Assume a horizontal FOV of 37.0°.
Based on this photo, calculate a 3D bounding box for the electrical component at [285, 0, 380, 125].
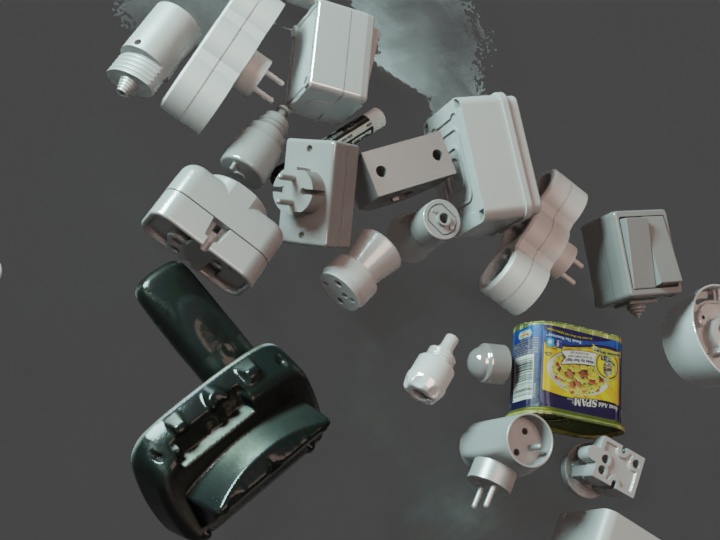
[{"bbox_3d":[-0.022,-0.178,0.905,0.061,0.062,0.096,12,72,-22],"label":"electrical component"}]

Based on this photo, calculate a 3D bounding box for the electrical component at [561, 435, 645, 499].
[{"bbox_3d":[0.205,0.171,0.922,0.066,0.055,0.048,30,66,-15],"label":"electrical component"}]

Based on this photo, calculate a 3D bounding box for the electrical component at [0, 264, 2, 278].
[{"bbox_3d":[-0.305,0.025,0.724,0.078,0.057,0.113,35,65,-13],"label":"electrical component"}]

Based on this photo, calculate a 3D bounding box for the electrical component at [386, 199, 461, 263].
[{"bbox_3d":[0.055,-0.034,0.901,0.044,0.065,0.044,6,74,-23],"label":"electrical component"}]

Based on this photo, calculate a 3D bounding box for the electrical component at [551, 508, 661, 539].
[{"bbox_3d":[0.217,0.252,0.894,0.113,0.078,0.057,33,62,-14],"label":"electrical component"}]

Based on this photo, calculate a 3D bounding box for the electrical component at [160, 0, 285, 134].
[{"bbox_3d":[-0.096,-0.165,0.873,0.074,0.052,0.138,34,65,-13],"label":"electrical component"}]

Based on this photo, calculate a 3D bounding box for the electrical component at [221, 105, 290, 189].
[{"bbox_3d":[-0.080,-0.102,0.870,0.040,0.040,0.078,36,64,-12],"label":"electrical component"}]

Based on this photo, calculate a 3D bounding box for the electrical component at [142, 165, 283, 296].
[{"bbox_3d":[-0.111,-0.033,0.831,0.095,0.054,0.059,38,64,-12],"label":"electrical component"}]

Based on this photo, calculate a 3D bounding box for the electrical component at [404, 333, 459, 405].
[{"bbox_3d":[0.063,0.079,0.893,0.035,0.035,0.061,39,62,-11],"label":"electrical component"}]

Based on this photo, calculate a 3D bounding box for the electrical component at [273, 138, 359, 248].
[{"bbox_3d":[-0.043,-0.061,0.843,0.076,0.047,0.083,0,96,-59],"label":"electrical component"}]

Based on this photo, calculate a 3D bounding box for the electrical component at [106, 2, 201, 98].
[{"bbox_3d":[-0.165,-0.167,0.847,0.043,0.043,0.081,37,65,-12],"label":"electrical component"}]

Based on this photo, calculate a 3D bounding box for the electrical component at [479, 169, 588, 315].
[{"bbox_3d":[0.167,-0.016,0.955,0.074,0.052,0.138,36,65,-12],"label":"electrical component"}]

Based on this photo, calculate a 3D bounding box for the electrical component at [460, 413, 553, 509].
[{"bbox_3d":[0.111,0.157,0.870,0.043,0.077,0.079,33,66,-14],"label":"electrical component"}]

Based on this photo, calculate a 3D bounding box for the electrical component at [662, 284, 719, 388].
[{"bbox_3d":[0.334,0.063,1.005,0.099,0.064,0.099,6,74,-23],"label":"electrical component"}]

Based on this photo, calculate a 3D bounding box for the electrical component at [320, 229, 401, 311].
[{"bbox_3d":[0.000,0.000,0.878,0.045,0.045,0.055,47,63,-7],"label":"electrical component"}]

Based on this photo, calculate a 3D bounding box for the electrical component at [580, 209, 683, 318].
[{"bbox_3d":[0.252,-0.005,0.987,0.062,0.061,0.096,-3,78,-25],"label":"electrical component"}]

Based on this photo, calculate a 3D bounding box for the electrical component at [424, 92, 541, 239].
[{"bbox_3d":[0.106,-0.089,0.932,0.057,0.078,0.113,-8,80,-23],"label":"electrical component"}]

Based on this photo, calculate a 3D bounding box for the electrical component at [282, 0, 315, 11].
[{"bbox_3d":[-0.067,-0.271,0.918,0.077,0.044,0.079,16,71,-20],"label":"electrical component"}]
